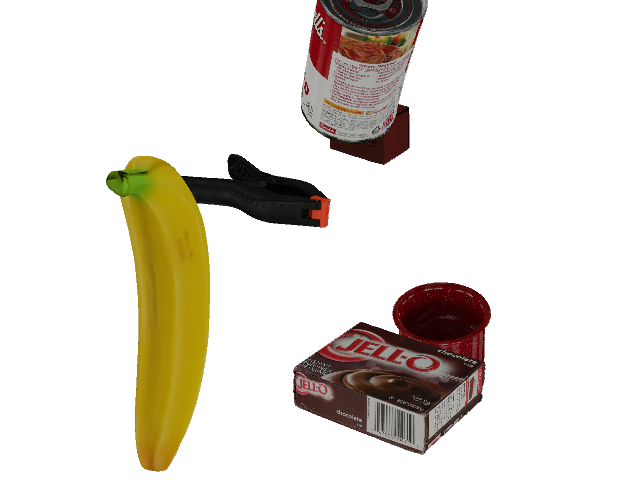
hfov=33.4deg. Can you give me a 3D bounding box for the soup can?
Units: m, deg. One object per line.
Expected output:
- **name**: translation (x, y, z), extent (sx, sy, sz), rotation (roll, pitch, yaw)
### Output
- **soup can**: translation (0.026, -0.120, 0.688), extent (0.068, 0.068, 0.102), rotation (0, -36, -9)

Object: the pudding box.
- **pudding box**: translation (0.050, 0.105, 0.779), extent (0.114, 0.039, 0.089), rotation (18, 30, 31)

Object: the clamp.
- **clamp**: translation (-0.071, -0.045, 1.035), extent (0.172, 0.039, 0.120), rotation (20, 33, 40)

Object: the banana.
- **banana**: translation (-0.083, 0.030, 0.544), extent (0.037, 0.198, 0.069), rotation (17, 41, 22)

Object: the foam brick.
- **foam brick**: translation (0.054, -0.125, 1.184), extent (0.078, 0.053, 0.051), rotation (20, 38, 34)

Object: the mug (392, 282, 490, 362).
- **mug**: translation (0.121, 0.093, 1.045), extent (0.093, 0.081, 0.117), rotation (7, 37, 17)
